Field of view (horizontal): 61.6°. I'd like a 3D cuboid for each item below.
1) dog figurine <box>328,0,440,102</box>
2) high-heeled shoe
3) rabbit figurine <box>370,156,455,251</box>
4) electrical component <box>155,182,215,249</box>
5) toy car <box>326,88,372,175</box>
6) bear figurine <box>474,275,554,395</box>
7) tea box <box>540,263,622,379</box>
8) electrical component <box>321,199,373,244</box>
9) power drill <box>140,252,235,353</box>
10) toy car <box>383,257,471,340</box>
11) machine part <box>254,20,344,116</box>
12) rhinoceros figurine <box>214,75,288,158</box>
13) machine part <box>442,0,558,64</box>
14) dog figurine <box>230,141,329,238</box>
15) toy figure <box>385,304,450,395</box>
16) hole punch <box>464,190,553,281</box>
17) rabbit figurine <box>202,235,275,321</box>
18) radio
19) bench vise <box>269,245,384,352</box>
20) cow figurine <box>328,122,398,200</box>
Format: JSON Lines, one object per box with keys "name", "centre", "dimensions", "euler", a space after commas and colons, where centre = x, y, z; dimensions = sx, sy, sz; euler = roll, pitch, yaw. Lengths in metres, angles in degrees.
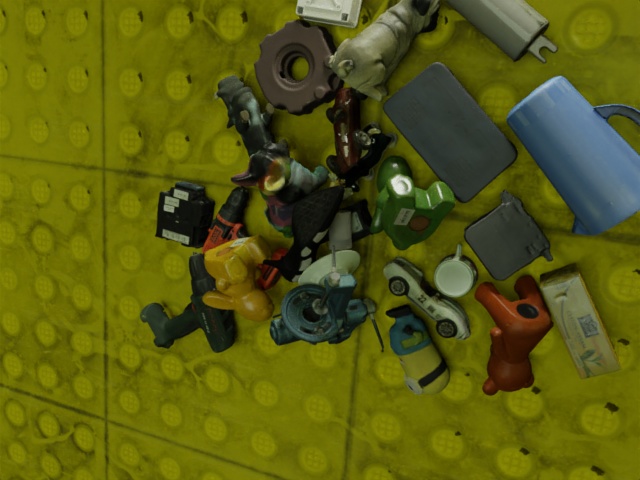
{"name": "dog figurine", "centre": [0.114, -0.349, 0.912], "dimensions": [0.121, 0.172, 0.190], "euler": [37, 119, -1]}
{"name": "high-heeled shoe", "centre": [-0.002, -0.003, 1.014], "dimensions": [0.248, 0.145, 0.086], "euler": [-42, 56, 29]}
{"name": "rabbit figurine", "centre": [0.153, -0.074, 0.973], "dimensions": [0.121, 0.170, 0.159], "euler": [0, 133, -12]}
{"name": "electrical component", "centre": [-0.298, -0.058, 1.188], "dimensions": [0.115, 0.058, 0.134], "euler": [17, 106, 16]}
{"name": "toy car", "centre": [0.046, -0.203, 0.965], "dimensions": [0.053, 0.202, 0.089], "euler": [29, 134, -29]}
{"name": "bear figurine", "centre": [0.340, 0.178, 0.963], "dimensions": [0.120, 0.132, 0.195], "euler": [-9, 132, -10]}
{"name": "tea box", "centre": [0.438, 0.135, 0.910], "dimensions": [0.068, 0.098, 0.169], "euler": [-25, 92, 25]}
{"name": "electrical component", "centre": [0.048, -0.025, 1.061], "dimensions": [0.119, 0.048, 0.074], "euler": [-26, 89, 24]}
{"name": "power drill", "centre": [-0.300, 0.154, 1.215], "dimensions": [0.207, 0.086, 0.231], "euler": [-20, 101, 18]}
{"name": "toy car", "centre": [0.203, 0.110, 1.011], "dimensions": [0.202, 0.073, 0.056], "euler": [41, 113, 10]}
{"name": "machine part", "centre": [-0.042, -0.330, 1.036], "dimensions": [0.180, 0.056, 0.179], "euler": [4, 101, 22]}
{"name": "rhinoceros figurine", "centre": [-0.140, -0.237, 1.073], "dimensions": [0.112, 0.073, 0.190], "euler": [3, 122, 64]}
{"name": "machine part", "centre": [0.286, -0.377, 0.884], "dimensions": [0.243, 0.079, 0.079], "euler": [44, 112, 8]}
{"name": "dog figurine", "centre": [-0.080, -0.087, 1.009], "dimensions": [0.109, 0.219, 0.191], "euler": [19, 106, 21]}
{"name": "toy figure", "centre": [0.187, 0.212, 1.035], "dimensions": [0.089, 0.082, 0.180], "euler": [-19, 91, 26]}
{"name": "hole punch", "centre": [0.324, -0.002, 0.942], "dimensions": [0.116, 0.092, 0.142], "euler": [-35, 83, 11]}
{"name": "rabbit figurine", "centre": [-0.162, 0.094, 1.075], "dimensions": [0.162, 0.122, 0.173], "euler": [-16, 113, 31]}
{"name": "radio", "centre": [0.231, -0.190, 0.945], "dimensions": [0.131, 0.073, 0.229], "euler": [-41, 86, 22]}
{"name": "bench vise", "centre": [0.023, 0.127, 1.000], "dimensions": [0.240, 0.224, 0.129], "euler": [109, 154, -52]}
{"name": "cow figurine", "centre": [0.071, -0.139, 1.005], "dimensions": [0.068, 0.098, 0.167], "euler": [37, 111, 5]}
